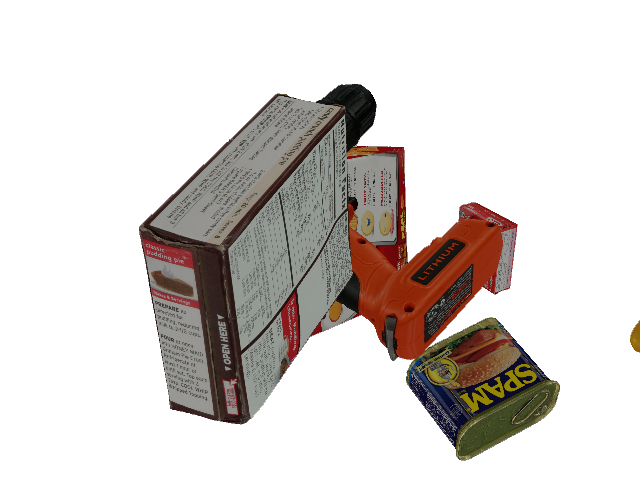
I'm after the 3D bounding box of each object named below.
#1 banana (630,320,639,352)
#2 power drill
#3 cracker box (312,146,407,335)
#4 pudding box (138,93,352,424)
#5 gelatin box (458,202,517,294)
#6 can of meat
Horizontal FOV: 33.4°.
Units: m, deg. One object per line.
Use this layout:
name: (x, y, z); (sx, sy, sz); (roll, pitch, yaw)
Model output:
banana: (0.309, 0.045, 0.739); (0.198, 0.037, 0.069); (-3, 34, 2)
power drill: (0.027, -0.018, 0.729); (0.188, 0.184, 0.057); (31, -26, 28)
cracker box: (0.009, -0.005, 1.075); (0.072, 0.164, 0.213); (4, 12, 33)
pudding box: (-0.025, 0.005, 0.434); (0.039, 0.090, 0.113); (11, 37, 21)
gelatin box: (0.195, 0.008, 1.270); (0.030, 0.089, 0.073); (-17, 33, -29)
can of meat: (0.135, 0.122, 0.901); (0.102, 0.057, 0.084); (-24, 52, -19)
